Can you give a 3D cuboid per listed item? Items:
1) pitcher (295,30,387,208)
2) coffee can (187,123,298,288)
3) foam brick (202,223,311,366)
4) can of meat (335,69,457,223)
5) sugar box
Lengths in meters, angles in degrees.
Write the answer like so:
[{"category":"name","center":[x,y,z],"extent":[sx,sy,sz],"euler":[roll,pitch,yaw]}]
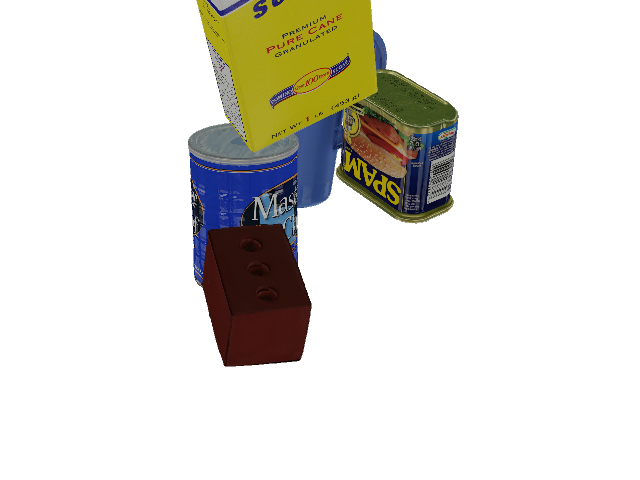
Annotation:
[{"category":"pitcher","center":[-0.019,-0.165,1.305],"extent":[0.144,0.243,0.149],"euler":[-7,27,-25]},{"category":"coffee can","center":[-0.072,-0.030,1.016],"extent":[0.103,0.140,0.103],"euler":[0,25,0]},{"category":"foam brick","center":[-0.043,0.035,0.691],"extent":[0.053,0.051,0.078],"euler":[-5,45,-19]},{"category":"can of meat","center":[0.060,-0.076,0.834],"extent":[0.057,0.084,0.102],"euler":[-23,42,-31]},{"category":"sugar box","center":[-0.020,-0.135,0.595],"extent":[0.093,0.048,0.176],"euler":[-28,-31,-12]}]
